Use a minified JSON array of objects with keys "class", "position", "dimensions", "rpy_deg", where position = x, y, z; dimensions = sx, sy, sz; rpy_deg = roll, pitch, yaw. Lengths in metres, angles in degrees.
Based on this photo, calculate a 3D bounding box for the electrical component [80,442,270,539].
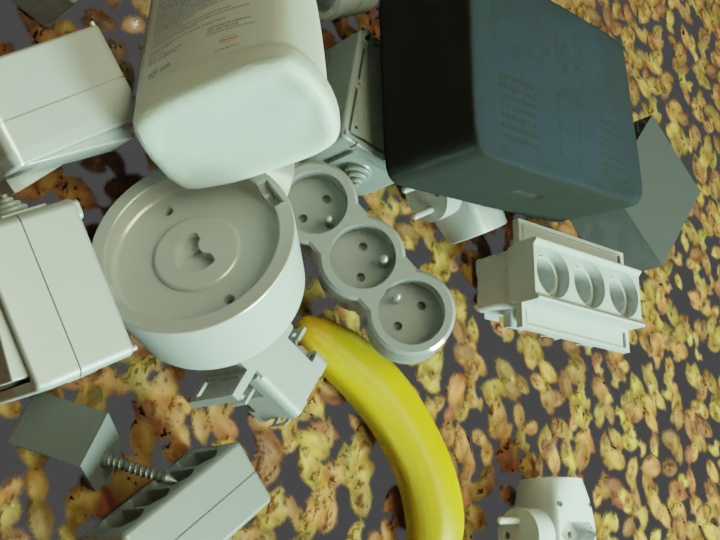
[{"class":"electrical component","position":[-0.086,0.145,0.558],"dimensions":[0.083,0.047,0.075],"rpy_deg":[-36,102,-42]}]

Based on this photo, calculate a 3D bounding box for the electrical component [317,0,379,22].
[{"class":"electrical component","position":[-0.020,-0.240,0.728],"dimensions":[0.074,0.052,0.138],"rpy_deg":[-25,94,-43]}]

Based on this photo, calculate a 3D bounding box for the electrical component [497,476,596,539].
[{"class":"electrical component","position":[0.121,0.181,0.735],"dimensions":[0.079,0.043,0.077],"rpy_deg":[12,70,-39]}]

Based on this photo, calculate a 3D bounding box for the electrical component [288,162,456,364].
[{"class":"electrical component","position":[0.000,0.000,0.665],"dimensions":[0.052,0.073,0.138],"rpy_deg":[-40,82,-10]}]

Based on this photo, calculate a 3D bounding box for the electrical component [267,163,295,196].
[{"class":"electrical component","position":[-0.073,-0.056,0.626],"dimensions":[0.047,0.055,0.055],"rpy_deg":[22,64,-32]}]

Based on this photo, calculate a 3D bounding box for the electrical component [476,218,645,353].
[{"class":"electrical component","position":[0.147,0.016,0.794],"dimensions":[0.121,0.063,0.078],"rpy_deg":[14,68,-38]}]

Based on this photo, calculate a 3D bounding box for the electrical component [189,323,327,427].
[{"class":"electrical component","position":[-0.056,0.052,0.616],"dimensions":[0.063,0.042,0.081],"rpy_deg":[47,52,-23]}]

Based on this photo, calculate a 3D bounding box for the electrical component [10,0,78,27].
[{"class":"electrical component","position":[-0.154,-0.187,0.577],"dimensions":[0.047,0.076,0.083],"rpy_deg":[38,55,-28]}]

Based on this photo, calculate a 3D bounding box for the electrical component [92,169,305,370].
[{"class":"electrical component","position":[-0.081,0.001,0.570],"dimensions":[0.060,0.108,0.108],"rpy_deg":[73,30,-56]}]

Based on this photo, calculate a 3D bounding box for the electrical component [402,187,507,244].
[{"class":"electrical component","position":[0.058,-0.056,0.749],"dimensions":[0.079,0.044,0.077],"rpy_deg":[-24,94,-43]}]

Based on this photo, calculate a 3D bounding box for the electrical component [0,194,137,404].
[{"class":"electrical component","position":[-0.162,0.011,0.518],"dimensions":[0.061,0.062,0.096],"rpy_deg":[-23,93,-39]}]

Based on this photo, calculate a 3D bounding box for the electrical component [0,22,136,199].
[{"class":"electrical component","position":[-0.160,-0.080,0.549],"dimensions":[0.096,0.062,0.061],"rpy_deg":[-34,101,-42]}]

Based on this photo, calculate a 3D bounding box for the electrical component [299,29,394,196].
[{"class":"electrical component","position":[-0.002,-0.093,0.695],"dimensions":[0.062,0.061,0.096],"rpy_deg":[27,61,-34]}]
